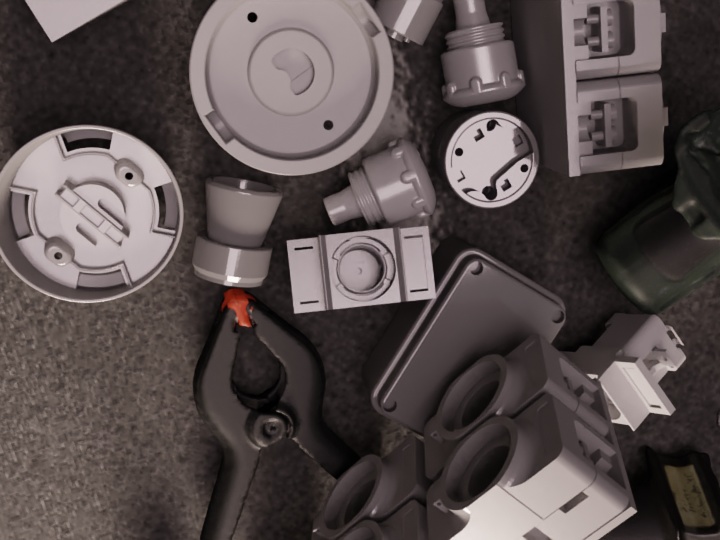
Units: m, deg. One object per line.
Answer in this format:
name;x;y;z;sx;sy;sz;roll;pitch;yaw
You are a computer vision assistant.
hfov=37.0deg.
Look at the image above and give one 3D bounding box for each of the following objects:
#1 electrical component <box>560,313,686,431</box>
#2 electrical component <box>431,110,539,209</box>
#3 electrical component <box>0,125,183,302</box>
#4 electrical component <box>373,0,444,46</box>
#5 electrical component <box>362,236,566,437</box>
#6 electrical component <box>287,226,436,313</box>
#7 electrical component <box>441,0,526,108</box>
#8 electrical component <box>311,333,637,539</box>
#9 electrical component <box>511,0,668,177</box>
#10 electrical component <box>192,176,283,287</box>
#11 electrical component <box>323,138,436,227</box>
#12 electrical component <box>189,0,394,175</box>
electrical component;0.162;0.060;0.662;0.064;0.081;0.042;-43;108;-21
electrical component;0.071;-0.067;0.627;0.055;0.047;0.055;-2;103;-9
electrical component;-0.147;-0.033;0.590;0.099;0.064;0.099;-2;103;-9
electrical component;0.033;-0.160;0.603;0.044;0.044;0.065;25;103;-14
electrical component;0.061;0.046;0.647;0.078;0.057;0.113;30;97;-15
electrical component;0.000;0.000;0.621;0.081;0.064;0.042;-5;89;-3
electrical component;0.067;-0.126;0.615;0.048;0.048;0.062;-12;97;-7
electrical component;0.048;0.129;0.582;0.060;0.105;0.186;39;114;-18
electrical component;0.128;-0.135;0.599;0.062;0.089;0.150;-8;104;-8
electrical component;-0.071;-0.022;0.616;0.045;0.045;0.055;9;102;-12
electrical component;0.010;-0.045;0.625;0.062;0.048;0.048;-22;106;4
electrical component;-0.040;-0.110;0.592;0.108;0.060;0.108;-2;103;-9
